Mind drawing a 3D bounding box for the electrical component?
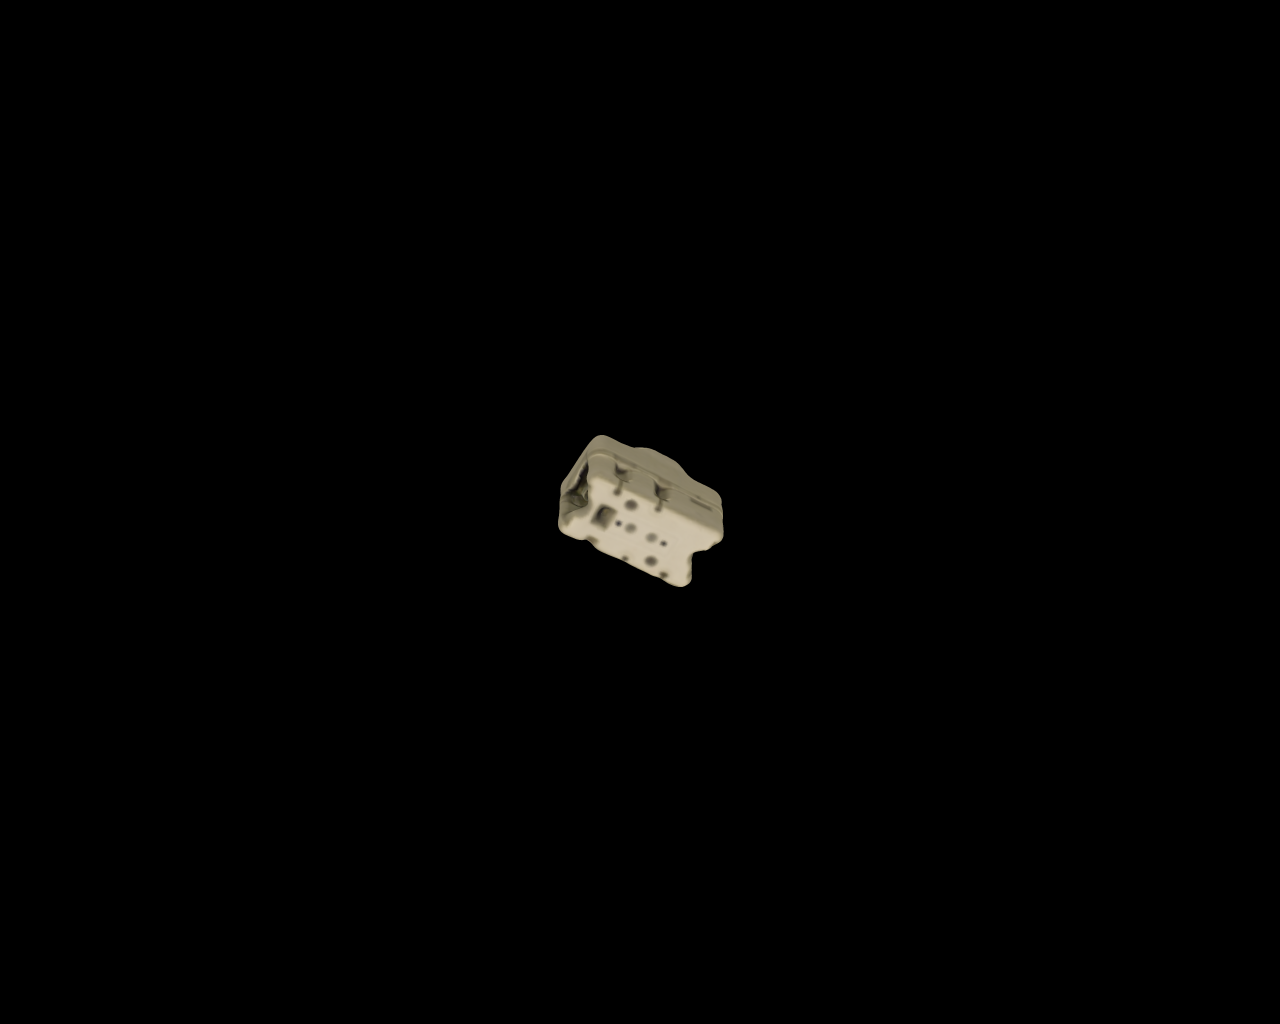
[{"bbox_3d":[0.001,-0.003,0.650,0.089,0.050,0.056,26,30,-17],"label":"electrical component"}]
